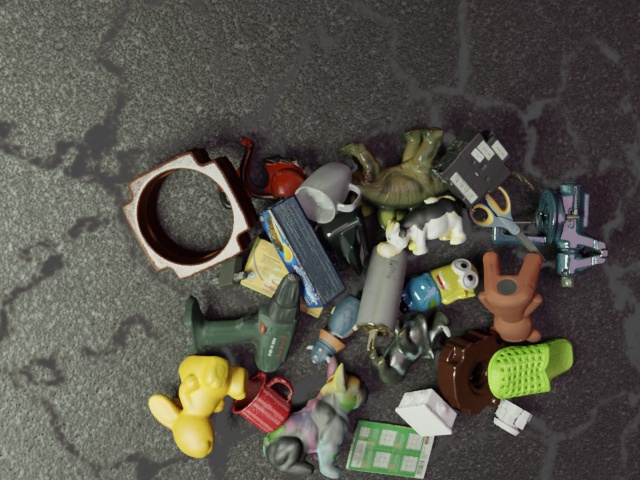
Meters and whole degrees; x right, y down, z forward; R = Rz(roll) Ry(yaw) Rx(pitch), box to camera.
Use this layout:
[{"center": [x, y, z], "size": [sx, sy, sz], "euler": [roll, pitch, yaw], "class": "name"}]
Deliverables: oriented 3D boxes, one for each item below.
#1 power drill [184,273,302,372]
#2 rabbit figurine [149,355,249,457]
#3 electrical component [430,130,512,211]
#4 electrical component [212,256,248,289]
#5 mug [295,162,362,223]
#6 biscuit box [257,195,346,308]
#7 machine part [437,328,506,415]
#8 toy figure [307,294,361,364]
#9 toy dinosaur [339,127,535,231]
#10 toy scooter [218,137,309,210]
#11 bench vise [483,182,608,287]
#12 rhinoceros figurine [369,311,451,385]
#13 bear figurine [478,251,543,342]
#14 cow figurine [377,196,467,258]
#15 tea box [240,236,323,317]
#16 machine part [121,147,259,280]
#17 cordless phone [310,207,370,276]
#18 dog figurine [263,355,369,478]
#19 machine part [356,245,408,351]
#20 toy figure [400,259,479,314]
[{"center": [-0.142, 0.146, 0.993], "size": [0.207, 0.086, 0.231], "euler": [0, 127, -8], "class": "power drill"}, {"center": [-0.228, 0.302, 0.980], "size": [0.163, 0.121, 0.173], "euler": [-2, 67, 15], "class": "rabbit figurine"}, {"center": [0.290, -0.138, 1.007], "size": [0.134, 0.058, 0.114], "euler": [-46, 115, 0], "class": "electrical component"}, {"center": [-0.167, 0.058, 1.005], "size": [0.021, 0.094, 0.063], "euler": [25, 62, -42], "class": "electrical component"}, {"center": [0.024, -0.092, 0.967], "size": [0.107, 0.110, 0.080], "euler": [-56, 147, -37], "class": "mug"}, {"center": [-0.032, 0.024, 0.965], "size": [0.063, 0.059, 0.202], "euler": [-33, 99, -29], "class": "biscuit box"}, {"center": [0.324, 0.276, 1.124], "size": [0.179, 0.056, 0.179], "euler": [-4, 97, -29], "class": "machine part"}, {"center": [0.037, 0.182, 1.076], "size": [0.057, 0.064, 0.154], "euler": [36, 86, -33], "class": "toy figure"}, {"center": [0.199, -0.121, 1.070], "size": [0.472, 0.105, 0.198], "euler": [-10, 104, -2], "class": "toy dinosaur"}, {"center": [-0.101, -0.125, 1.013], "size": [0.184, 0.075, 0.135], "euler": [0, 97, -3], "class": "toy scooter"}, {"center": [0.467, -0.011, 1.131], "size": [0.241, 0.129, 0.223], "euler": [2, 104, 8], "class": "bench vise"}, {"center": [0.190, 0.217, 1.106], "size": [0.190, 0.073, 0.112], "euler": [-45, 100, -5], "class": "rhinoceros figurine"}, {"center": [0.402, 0.127, 1.113], "size": [0.195, 0.120, 0.132], "euler": [54, 45, -48], "class": "bear figurine"}, {"center": [0.183, -0.024, 1.008], "size": [0.167, 0.068, 0.098], "euler": [-15, 103, -9], "class": "cow figurine"}, {"center": [-0.063, 0.071, 1.042], "size": [0.169, 0.068, 0.098], "euler": [27, 89, -12], "class": "tea box"}, {"center": [-0.228, -0.048, 0.960], "size": [0.201, 0.087, 0.201], "euler": [-24, 102, 11], "class": "machine part"}, {"center": [-0.002, -0.003, 1.046], "size": [0.184, 0.146, 0.089], "euler": [7, 59, 18], "class": "cordless phone"}, {"center": [-0.005, 0.337, 1.060], "size": [0.191, 0.108, 0.219], "euler": [11, 88, -10], "class": "dog figurine"}, {"center": [0.123, 0.097, 1.048], "size": [0.079, 0.079, 0.243], "euler": [21, 66, -13], "class": "machine part"}, {"center": [0.239, 0.095, 1.105], "size": [0.180, 0.089, 0.082], "euler": [-24, 96, -1], "class": "toy figure"}]
